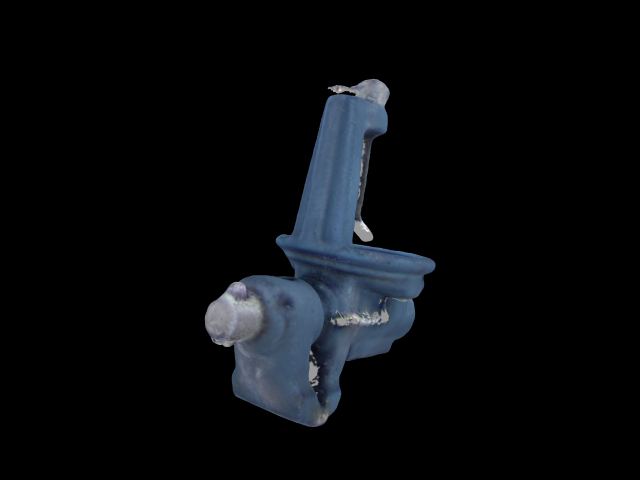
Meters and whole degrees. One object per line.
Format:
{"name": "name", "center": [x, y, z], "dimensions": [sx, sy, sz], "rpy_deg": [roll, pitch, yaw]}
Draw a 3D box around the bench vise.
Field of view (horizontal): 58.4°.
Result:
{"name": "bench vise", "center": [0.015, 0.002, 0.396], "dimensions": [0.121, 0.220, 0.208], "rpy_deg": [5, 16, 17]}
